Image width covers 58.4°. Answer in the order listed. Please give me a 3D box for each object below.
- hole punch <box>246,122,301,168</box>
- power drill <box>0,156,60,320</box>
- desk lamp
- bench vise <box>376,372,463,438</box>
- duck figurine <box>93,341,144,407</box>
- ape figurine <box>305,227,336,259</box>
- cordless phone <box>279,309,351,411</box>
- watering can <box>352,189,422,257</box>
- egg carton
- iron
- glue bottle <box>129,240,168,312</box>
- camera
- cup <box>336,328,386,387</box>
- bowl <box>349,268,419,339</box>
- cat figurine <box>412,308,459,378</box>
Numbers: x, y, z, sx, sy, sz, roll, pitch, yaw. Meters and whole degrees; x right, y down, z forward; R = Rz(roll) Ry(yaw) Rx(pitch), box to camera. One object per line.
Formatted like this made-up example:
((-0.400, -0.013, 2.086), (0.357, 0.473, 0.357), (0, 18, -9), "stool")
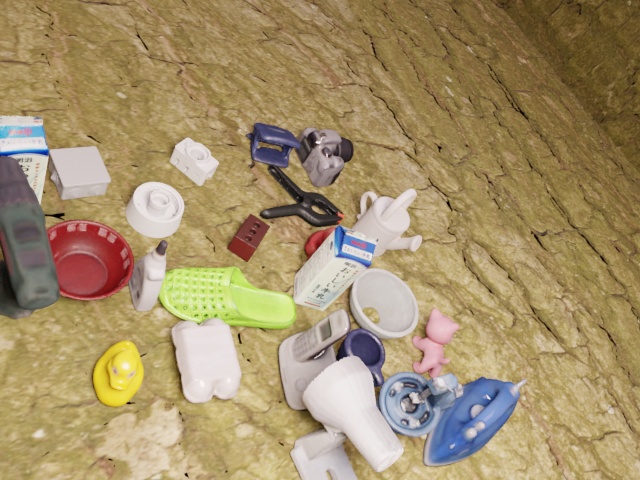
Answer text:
((-0.111, -0.243, 1.381), (0.109, 0.091, 0.101), (9, 53, -27), "hole punch")
((-0.461, 0.019, 0.872), (0.076, 0.208, 0.229), (-13, 65, -38), "power drill")
((0.041, 0.325, 0.959), (0.118, 0.213, 0.203), (-12, 64, -38), "desk lamp")
((0.201, 0.286, 1.087), (0.208, 0.219, 0.121), (-25, 72, -42), "bench vise")
((-0.314, 0.203, 0.912), (0.078, 0.086, 0.104), (18, 49, -21), "duck figurine")
((0.012, 0.005, 1.270), (0.078, 0.092, 0.076), (17, 49, -22), "ape figurine")
((0.003, 0.217, 1.037), (0.094, 0.184, 0.147), (4, 55, -30), "cordless phone")
((0.166, -0.047, 1.337), (0.173, 0.193, 0.101), (36, 45, -4), "watering can")
((-0.198, 0.208, 0.995), (0.107, 0.069, 0.150), (-2, 58, -34), "egg carton")
((0.321, 0.364, 1.160), (0.259, 0.141, 0.118), (-26, 73, -43), "iron")
((-0.288, 0.052, 0.982), (0.037, 0.173, 0.078), (-2, 58, -34), "glue bottle")
((0.028, -0.220, 1.446), (0.137, 0.100, 0.143), (-7, 61, -36), "camera")
((0.076, 0.245, 1.126), (0.092, 0.094, 0.117), (-14, 65, -39), "cup")
((0.127, 0.149, 1.246), (0.168, 0.074, 0.167), (17, 49, -21), "bowl")
((0.257, 0.221, 1.246), (0.067, 0.117, 0.128), (18, 49, -20), "cat figurine")
